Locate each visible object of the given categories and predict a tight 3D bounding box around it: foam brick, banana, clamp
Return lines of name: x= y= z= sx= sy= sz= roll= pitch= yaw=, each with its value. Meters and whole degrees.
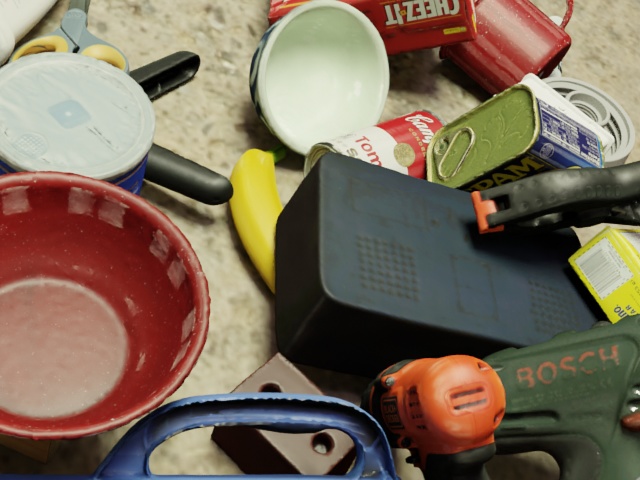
foam brick: x=-0.020 y=0.121 z=0.660 sx=0.078 sy=0.051 sz=0.052 roll=41 pitch=51 yaw=15
banana: x=-0.023 y=0.000 z=0.766 sx=0.069 sy=0.037 sz=0.198 roll=-7 pitch=55 yaw=-25
clamp: x=0.184 y=-0.026 z=0.731 sx=0.171 sy=0.120 sz=0.039 roll=-8 pitch=68 yaw=-5
clamp: x=-0.168 y=-0.079 z=0.776 sx=0.209 sy=0.036 sz=0.165 roll=-7 pitch=47 yaw=-22

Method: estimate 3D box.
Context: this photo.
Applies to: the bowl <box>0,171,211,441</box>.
bowl: x=-0.141 y=0.042 z=0.558 sx=0.162 sy=0.055 sz=0.162 roll=9 pitch=51 yaw=-12

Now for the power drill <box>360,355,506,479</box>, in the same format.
power drill: x=0.073 y=0.159 z=0.602 sx=0.057 sy=0.184 sz=0.188 roll=-15 pitch=82 yaw=-11

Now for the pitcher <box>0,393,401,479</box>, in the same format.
pitcher: x=-0.074 y=0.170 z=0.548 sx=0.242 sy=0.145 sz=0.149 roll=6 pitch=43 yaw=-11

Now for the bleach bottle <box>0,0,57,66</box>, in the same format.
bleach bottle: x=-0.232 y=-0.221 z=0.838 sx=0.102 sy=0.068 sz=0.250 roll=55 pitch=30 yaw=-20

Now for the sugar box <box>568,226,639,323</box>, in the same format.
sugar box: x=0.256 y=0.039 z=0.779 sx=0.175 sy=0.048 sz=0.093 roll=5 pitch=50 yaw=-54

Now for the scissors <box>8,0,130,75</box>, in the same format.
scissors: x=-0.175 y=-0.163 z=0.833 sx=0.096 sy=0.016 sz=0.201 roll=13 pitch=39 yaw=6

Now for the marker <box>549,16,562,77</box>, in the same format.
marker: x=0.217 y=-0.166 z=0.995 sx=0.020 sy=0.020 sz=0.121 roll=17 pitch=49 yaw=-5

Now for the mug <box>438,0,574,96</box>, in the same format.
mug: x=0.172 y=-0.179 z=0.932 sx=0.081 sy=0.117 sz=0.093 roll=43 pitch=17 yaw=10

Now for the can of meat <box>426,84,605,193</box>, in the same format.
can of meat: x=0.142 y=-0.058 z=0.775 sx=0.083 sy=0.102 sz=0.057 roll=22 pitch=54 yaw=-35

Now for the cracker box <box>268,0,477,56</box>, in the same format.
cracker box: x=0.047 y=-0.251 z=0.925 sx=0.164 sy=0.072 sz=0.213 roll=-8 pitch=48 yaw=15

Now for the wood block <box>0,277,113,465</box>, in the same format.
wood block: x=-0.230 y=0.037 z=0.629 sx=0.206 sy=0.091 sz=0.090 roll=25 pitch=50 yaw=1

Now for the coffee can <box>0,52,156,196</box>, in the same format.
coffee can: x=-0.165 y=-0.033 z=0.675 sx=0.102 sy=0.140 sz=0.103 roll=10 pitch=50 yaw=-12

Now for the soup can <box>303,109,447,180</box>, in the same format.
soup can: x=0.047 y=-0.055 z=0.815 sx=0.102 sy=0.069 sz=0.068 roll=-20 pitch=62 yaw=-31
